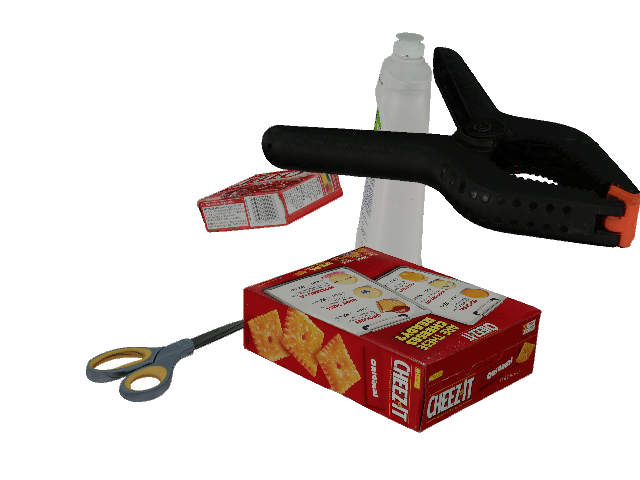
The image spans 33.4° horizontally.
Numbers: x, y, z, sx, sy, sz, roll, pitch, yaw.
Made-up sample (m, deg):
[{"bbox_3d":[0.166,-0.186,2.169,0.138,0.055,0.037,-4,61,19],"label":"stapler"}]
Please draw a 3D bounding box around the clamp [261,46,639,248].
[{"bbox_3d":[0.080,-0.047,0.604,0.164,0.036,0.210,-26,42,-28],"label":"clamp"}]

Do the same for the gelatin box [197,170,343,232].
[{"bbox_3d":[-0.039,-0.033,0.829,0.089,0.030,0.073,-4,16,41],"label":"gelatin box"}]

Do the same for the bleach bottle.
[{"bbox_3d":[0.081,-0.087,1.109,0.068,0.251,0.102,1,27,-8],"label":"bleach bottle"}]

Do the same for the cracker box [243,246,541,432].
[{"bbox_3d":[0.060,0.081,0.953,0.163,0.072,0.214,-18,28,-42],"label":"cracker box"}]

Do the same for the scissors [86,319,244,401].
[{"bbox_3d":[-0.141,0.123,1.110,0.201,0.016,0.096,-11,30,-27],"label":"scissors"}]
